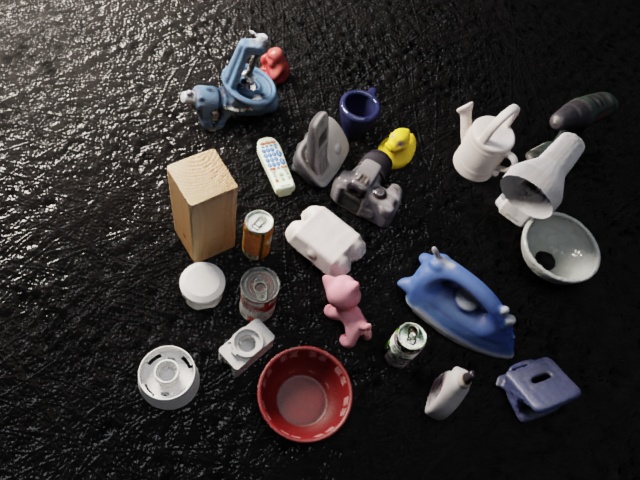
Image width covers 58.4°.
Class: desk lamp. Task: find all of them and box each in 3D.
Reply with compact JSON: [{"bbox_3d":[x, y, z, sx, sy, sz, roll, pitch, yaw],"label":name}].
[{"bbox_3d":[0.450,-0.117,1.188,0.118,0.213,0.203,40,62,12],"label":"desk lamp"}]

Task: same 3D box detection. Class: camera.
[{"bbox_3d":[0.114,-0.122,1.191,0.143,0.101,0.137,30,60,7],"label":"camera"}]

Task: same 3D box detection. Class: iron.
[{"bbox_3d":[0.280,0.115,1.067,0.258,0.141,0.119,38,61,11],"label":"iron"}]

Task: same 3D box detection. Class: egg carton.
[{"bbox_3d":[0.010,0.004,1.119,0.150,0.069,0.107,38,61,11],"label":"egg carton"}]

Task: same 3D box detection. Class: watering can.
[{"bbox_3d":[0.363,-0.225,1.242,0.172,0.194,0.101,30,60,7],"label":"watering can"}]

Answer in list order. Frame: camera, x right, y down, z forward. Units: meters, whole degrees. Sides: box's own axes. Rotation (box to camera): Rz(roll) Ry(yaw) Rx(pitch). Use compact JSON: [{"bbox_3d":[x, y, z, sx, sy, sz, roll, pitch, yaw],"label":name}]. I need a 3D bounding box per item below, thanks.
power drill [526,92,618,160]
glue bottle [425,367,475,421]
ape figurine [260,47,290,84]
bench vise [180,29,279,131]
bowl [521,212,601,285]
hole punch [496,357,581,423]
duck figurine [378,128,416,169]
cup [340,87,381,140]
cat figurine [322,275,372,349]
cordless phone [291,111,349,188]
[{"bbox_3d":[0.553,-0.241,1.279,0.230,0.208,0.075,-29,70,-23],"label":"power drill"},{"bbox_3d":[0.225,0.249,0.964,0.037,0.173,0.078,21,60,2],"label":"glue bottle"},{"bbox_3d":[-0.104,-0.404,1.310,0.076,0.092,0.078,4,61,-9],"label":"ape figurine"},{"bbox_3d":[-0.173,-0.318,1.175,0.208,0.219,0.121,-34,72,-25],"label":"bench vise"},{"bbox_3d":[0.488,0.028,1.195,0.167,0.075,0.167,5,61,-8],"label":"bowl"},{"bbox_3d":[0.393,0.264,1.035,0.109,0.091,0.101,-15,65,-18],"label":"hole punch"},{"bbox_3d":[0.175,-0.213,1.262,0.105,0.086,0.077,-35,73,-26],"label":"duck figurine"},{"bbox_3d":[0.087,-0.280,1.277,0.091,0.095,0.118,30,60,7],"label":"cup"},{"bbox_3d":[0.053,0.118,1.035,0.067,0.118,0.127,-25,68,-22],"label":"cat figurine"},{"bbox_3d":[0.011,-0.210,1.171,0.094,0.185,0.148,26,60,5],"label":"cordless phone"}]
